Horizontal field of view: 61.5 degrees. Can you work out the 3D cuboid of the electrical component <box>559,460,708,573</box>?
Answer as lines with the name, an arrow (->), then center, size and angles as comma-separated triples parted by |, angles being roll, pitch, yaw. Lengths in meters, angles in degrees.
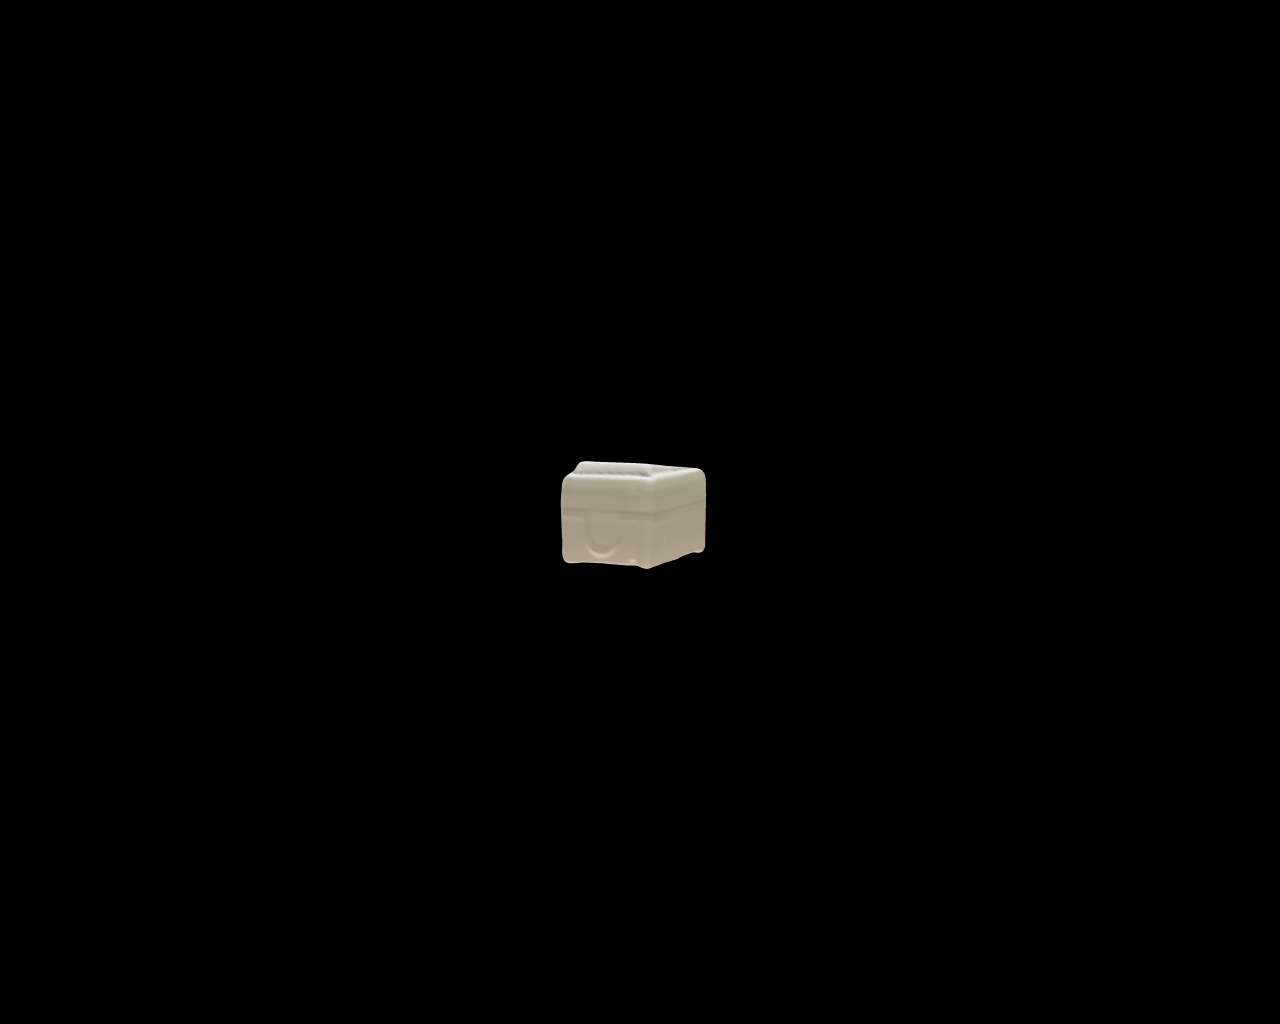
electrical component -> 0.001, -0.003, 0.650 | 0.062, 0.061, 0.096 | 4, 8, 28
